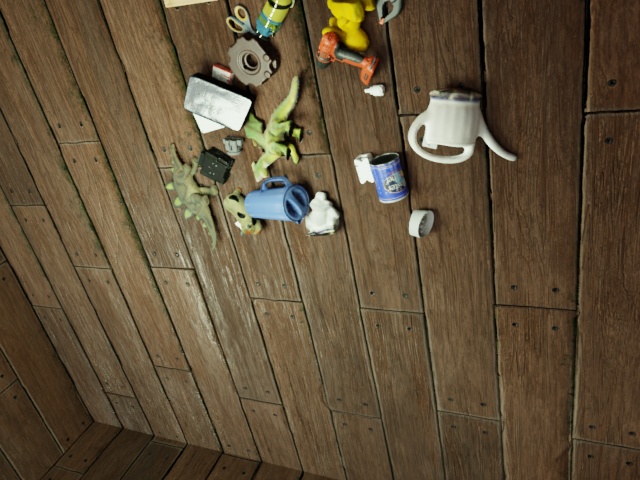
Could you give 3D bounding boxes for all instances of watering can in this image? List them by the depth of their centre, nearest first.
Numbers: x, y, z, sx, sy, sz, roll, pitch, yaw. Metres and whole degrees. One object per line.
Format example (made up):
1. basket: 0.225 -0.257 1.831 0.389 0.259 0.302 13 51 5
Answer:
1. watering can: 0.438 -0.340 1.547 0.348 0.105 0.221 2 106 -7

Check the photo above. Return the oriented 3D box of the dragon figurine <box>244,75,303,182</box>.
1. dragon figurine: -0.181 -0.394 1.826 0.244 0.124 0.403 18 117 24

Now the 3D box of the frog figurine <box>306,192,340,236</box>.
1. frog figurine: 0.006 -0.097 1.928 0.136 0.122 0.161 -14 77 40
